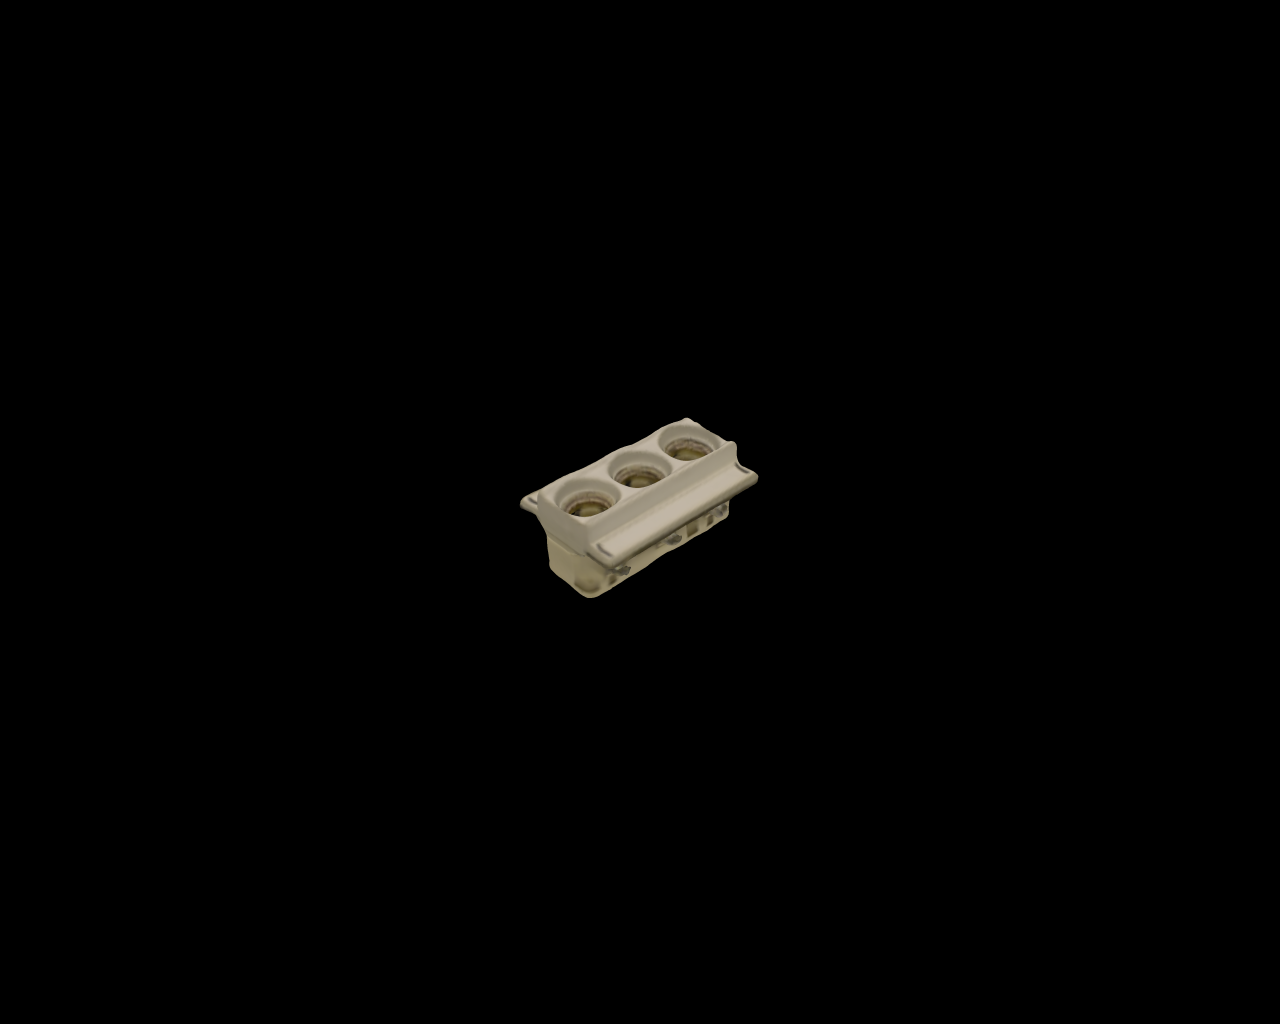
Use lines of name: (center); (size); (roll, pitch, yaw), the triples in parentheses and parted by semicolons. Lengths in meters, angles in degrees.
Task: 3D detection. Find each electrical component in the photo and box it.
electrical component: (0.001, -0.003, 0.650); (0.121, 0.063, 0.079); (-29, 46, -33)
